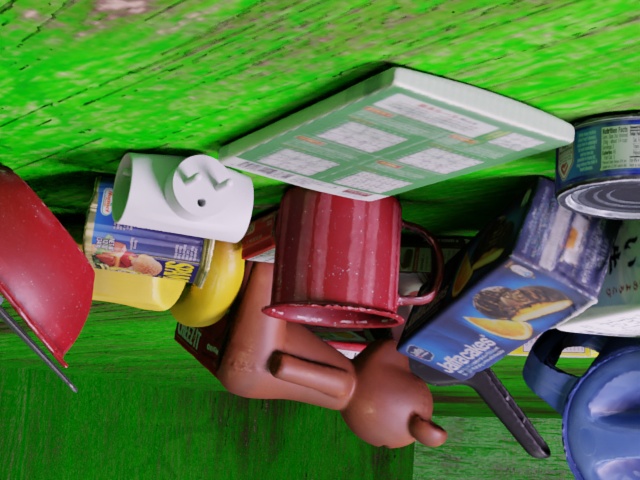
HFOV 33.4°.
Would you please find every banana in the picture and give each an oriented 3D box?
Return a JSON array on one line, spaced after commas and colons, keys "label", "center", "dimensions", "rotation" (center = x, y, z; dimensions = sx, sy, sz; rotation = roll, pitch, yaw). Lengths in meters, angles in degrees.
[{"label": "banana", "center": [-0.099, 0.037, 0.889], "dimensions": [0.037, 0.069, 0.198], "rotation": [-25, 180, -25]}]

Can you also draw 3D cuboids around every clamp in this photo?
[{"label": "clamp", "center": [0.154, 0.097, 1.032], "dimensions": [0.210, 0.165, 0.036], "rotation": [24, -169, 16]}]

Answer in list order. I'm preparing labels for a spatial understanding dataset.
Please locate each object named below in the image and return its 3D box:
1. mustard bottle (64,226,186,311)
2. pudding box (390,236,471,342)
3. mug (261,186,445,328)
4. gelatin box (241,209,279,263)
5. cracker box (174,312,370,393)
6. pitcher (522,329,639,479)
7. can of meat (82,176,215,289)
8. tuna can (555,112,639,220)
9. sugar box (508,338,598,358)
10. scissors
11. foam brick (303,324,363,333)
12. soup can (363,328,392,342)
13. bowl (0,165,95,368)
[{"label": "mustard bottle", "center": [-0.205, 0.015, 0.833], "dimensions": [0.191, 0.058, 0.096], "rotation": [7, -168, 6]}, {"label": "pudding box", "center": [0.097, 0.042, 0.837], "dimensions": [0.090, 0.039, 0.113], "rotation": [1, 144, 13]}, {"label": "mug", "center": [0.023, 0.012, 0.698], "dimensions": [0.117, 0.081, 0.093], "rotation": [4, 168, 3]}, {"label": "gelatin box", "center": [-0.005, 0.001, 0.785], "dimensions": [0.089, 0.030, 0.073], "rotation": [8, 169, -21]}, {"label": "cracker box", "center": [-0.022, 0.113, 1.111], "dimensions": [0.213, 0.072, 0.164], "rotation": [10, -172, -30]}, {"label": "pitcher", "center": [0.262, 0.107, 0.821], "dimensions": [0.145, 0.149, 0.242], "rotation": [-26, -179, 26]}, {"label": "can of meat", "center": [-0.115, -0.006, 0.730], "dimensions": [0.084, 0.057, 0.102], "rotation": [9, 167, -8]}, {"label": "tuna can", "center": [0.162, -0.035, 0.539], "dimensions": [0.086, 0.034, 0.086], "rotation": [4, 169, 1]}, {"label": "sugar box", "center": [0.212, 0.100, 1.127], "dimensions": [0.176, 0.048, 0.093], "rotation": [0, 176, 30]}, {"label": "scissors", "center": [-0.250, 0.030, 0.780], "dimensions": [0.202, 0.016, 0.096], "rotation": [40, 152, 10]}, {"label": "foam brick", "center": [0.003, 0.057, 0.997], "dimensions": [0.052, 0.051, 0.078], "rotation": [15, 165, -42]}, {"label": "soup can", "center": [0.097, 0.065, 0.963], "dimensions": [0.102, 0.068, 0.069], "rotation": [9, 167, -25]}, {"label": "bowl", "center": [-0.196, 0.004, 0.691], "dimensions": [0.162, 0.055, 0.162], "rotation": [46, 165, 16]}]
